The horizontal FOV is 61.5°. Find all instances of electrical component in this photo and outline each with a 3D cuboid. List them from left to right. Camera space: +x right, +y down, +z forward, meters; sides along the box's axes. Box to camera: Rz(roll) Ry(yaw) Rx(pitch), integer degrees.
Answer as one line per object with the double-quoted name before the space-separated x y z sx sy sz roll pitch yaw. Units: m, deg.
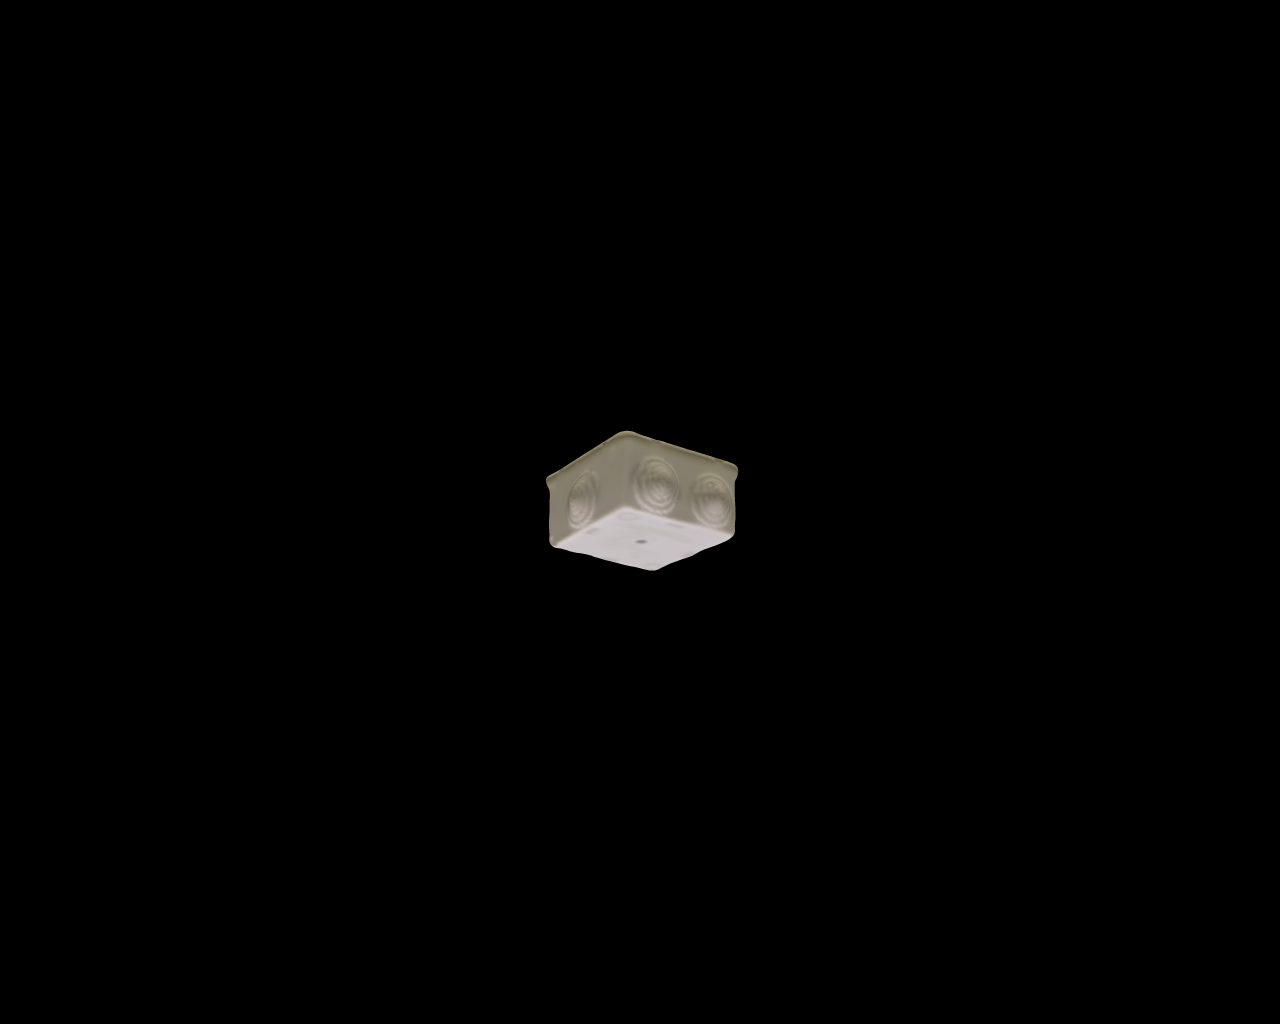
"electrical component" 0.001 -0.003 0.650 0.100 0.048 0.099 16 -27 -34
